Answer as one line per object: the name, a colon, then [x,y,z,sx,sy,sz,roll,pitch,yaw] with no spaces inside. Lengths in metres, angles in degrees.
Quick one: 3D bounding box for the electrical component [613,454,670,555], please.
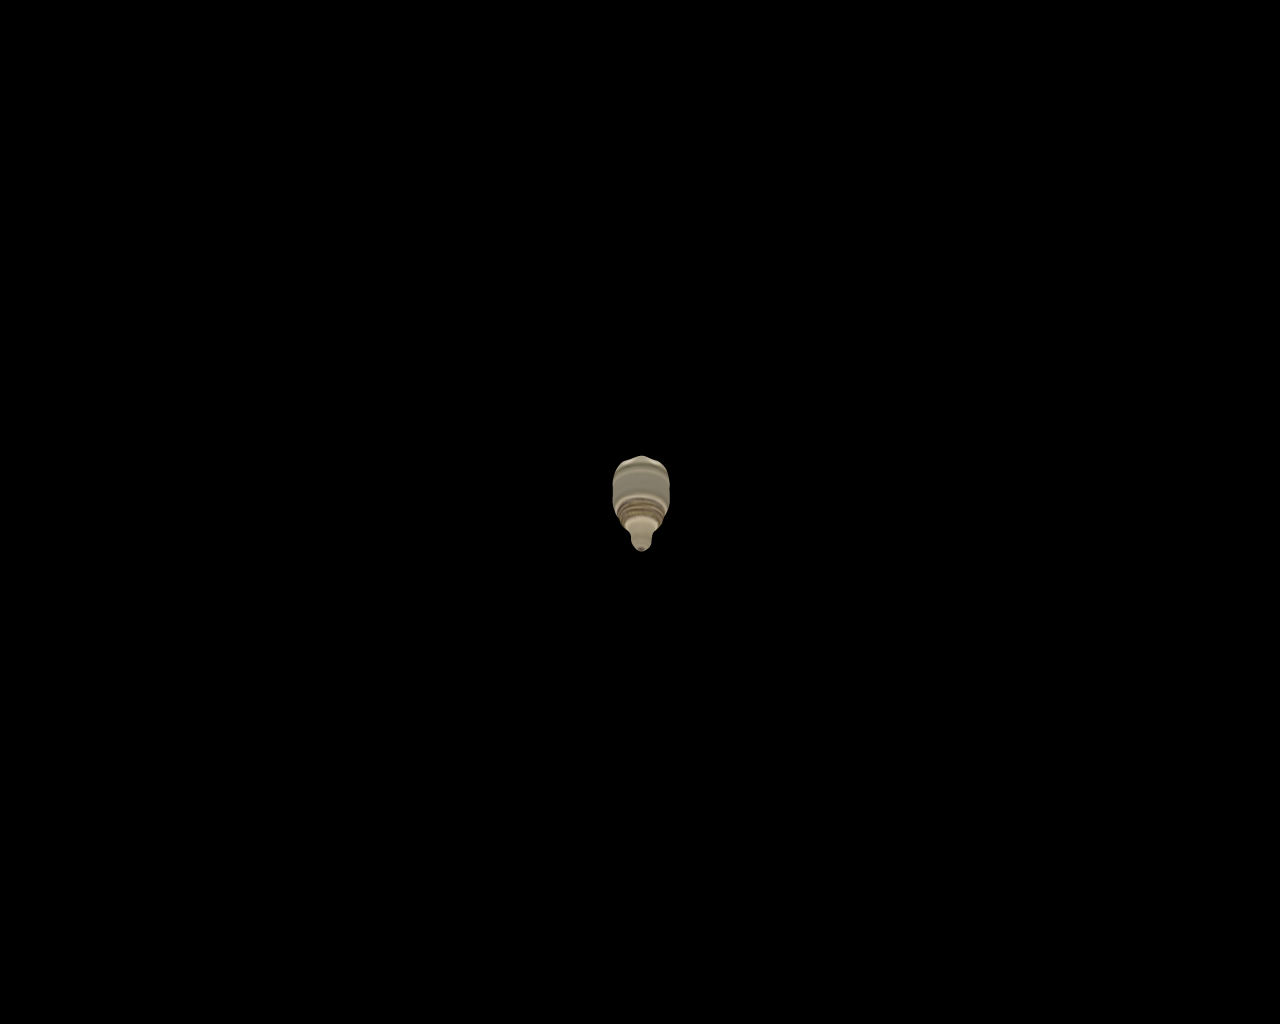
electrical component: [0.001,-0.003,0.650,0.035,0.061,0.035,0,-35,0]
